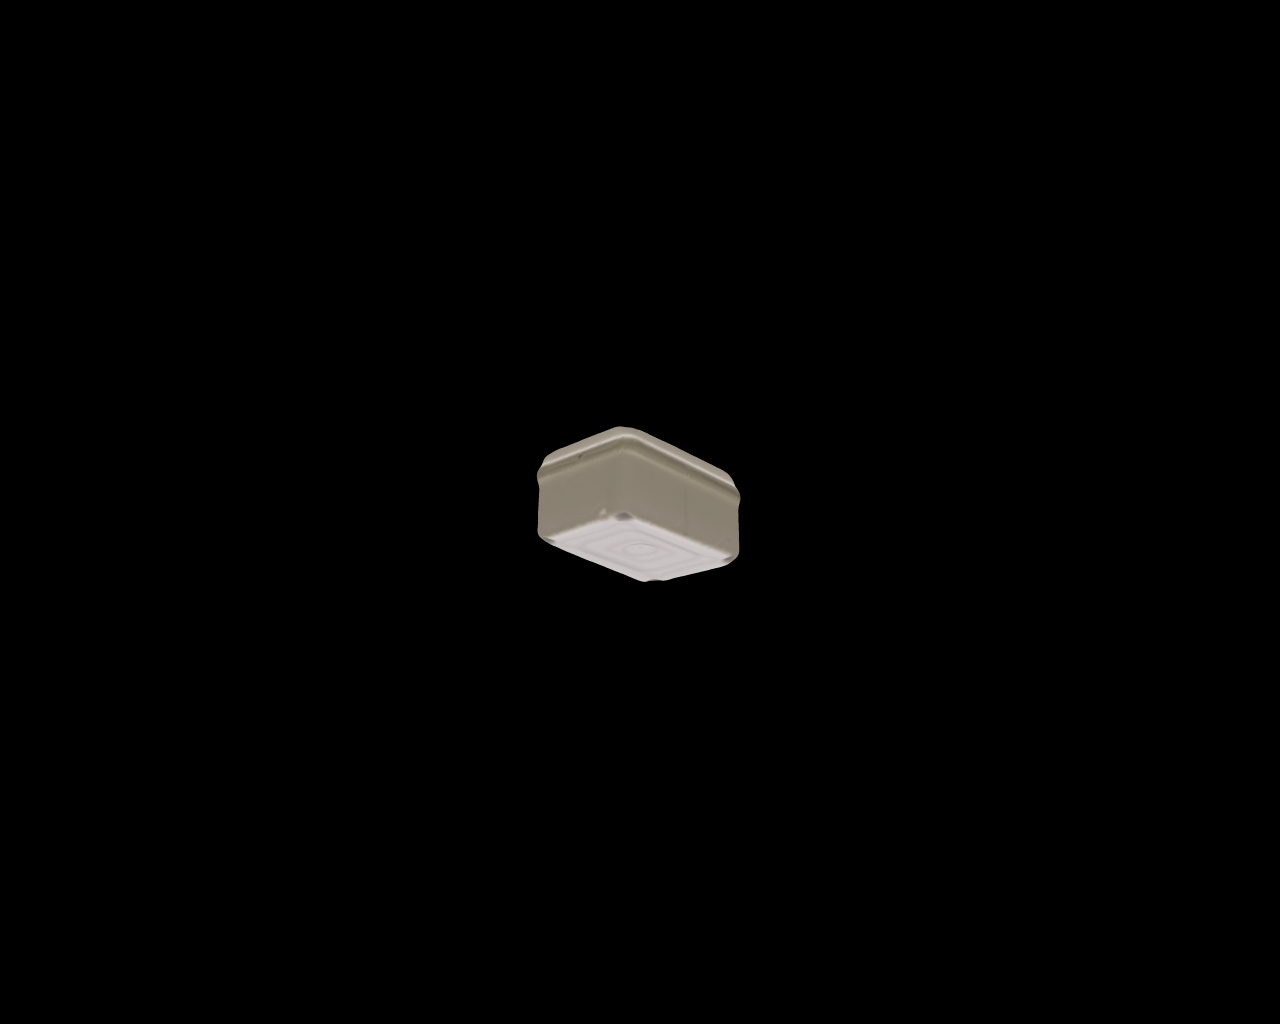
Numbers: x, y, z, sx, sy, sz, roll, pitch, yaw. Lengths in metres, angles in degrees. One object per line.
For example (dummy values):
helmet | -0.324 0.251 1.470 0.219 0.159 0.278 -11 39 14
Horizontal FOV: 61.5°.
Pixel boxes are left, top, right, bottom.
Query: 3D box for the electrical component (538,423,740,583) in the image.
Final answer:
electrical component | 0.001 -0.003 0.650 0.078 0.057 0.113 -17 -27 37
